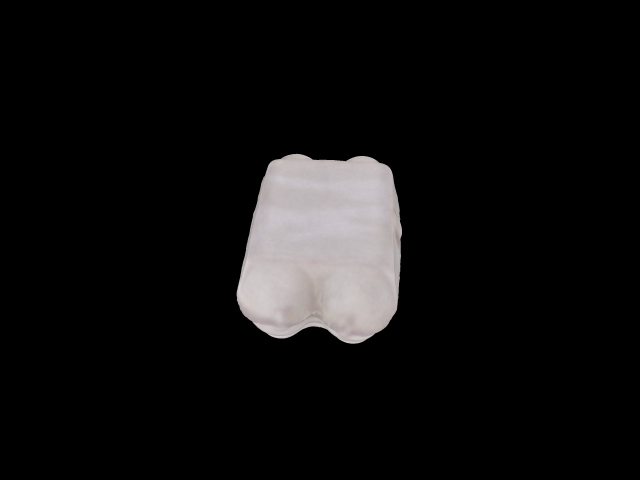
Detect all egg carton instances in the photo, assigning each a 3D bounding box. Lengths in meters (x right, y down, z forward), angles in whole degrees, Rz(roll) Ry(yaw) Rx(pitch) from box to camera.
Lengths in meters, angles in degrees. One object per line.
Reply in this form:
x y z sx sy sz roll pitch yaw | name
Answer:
0.004 0.001 0.400 0.107 0.069 0.150 2 47 2 | egg carton
